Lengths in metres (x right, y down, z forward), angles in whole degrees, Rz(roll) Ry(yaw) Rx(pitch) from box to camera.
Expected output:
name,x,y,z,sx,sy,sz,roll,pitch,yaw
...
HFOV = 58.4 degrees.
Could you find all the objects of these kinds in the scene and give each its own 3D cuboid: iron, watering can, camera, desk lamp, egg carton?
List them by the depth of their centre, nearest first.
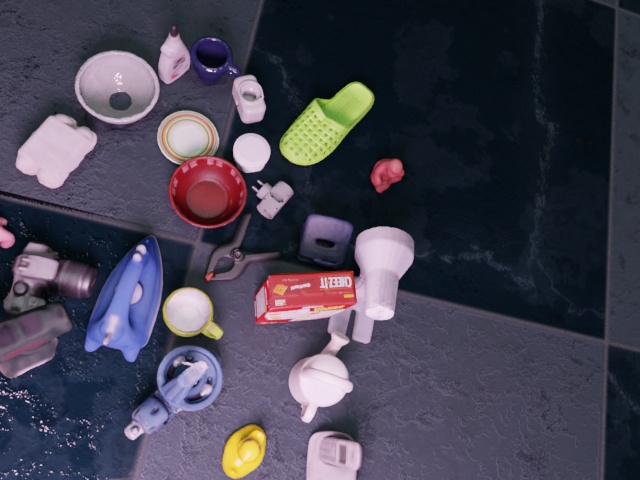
name,x,y,z,sx,sy,sz,roll,pitch,yaw
camera,-0.503,0.082,1.081,0.137,0.100,0.143,12,72,-11
iron,-0.363,0.093,1.092,0.119,0.141,0.258,16,72,-9
watering can,0.005,0.264,1.110,0.101,0.194,0.173,4,74,-13
egg carton,-0.534,-0.182,1.162,0.107,0.069,0.150,32,70,-4
desk lamp,0.107,0.095,1.171,0.118,0.213,0.203,15,72,-10

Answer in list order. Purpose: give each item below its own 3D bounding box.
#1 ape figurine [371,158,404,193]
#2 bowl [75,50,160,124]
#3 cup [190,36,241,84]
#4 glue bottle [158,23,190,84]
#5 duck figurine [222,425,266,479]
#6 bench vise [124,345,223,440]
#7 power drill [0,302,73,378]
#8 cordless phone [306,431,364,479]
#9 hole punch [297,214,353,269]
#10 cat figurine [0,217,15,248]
name,x,y,z,sx,sy,sz,roll,pitch,yaw
ape figurine,0.161,-0.158,1.319,0.078,0.092,0.076,1,75,-14
bowl,-0.427,-0.313,1.222,0.168,0.074,0.167,4,74,-13
cup,-0.232,-0.386,1.281,0.118,0.095,0.092,30,70,-5
glue bottle,-0.312,-0.405,1.224,0.037,0.173,0.078,40,70,0
duck figurine,-0.141,0.405,1.092,0.077,0.086,0.105,36,70,-2
bench vise,-0.251,0.279,1.027,0.121,0.219,0.207,30,70,-4
power drill,-0.538,0.185,0.986,0.230,0.208,0.075,-28,83,-19
cordless phone,0.036,0.438,1.075,0.094,0.185,0.147,3,74,-13
hole punch,0.011,0.004,1.237,0.109,0.091,0.101,13,72,-10
cat figurine,-0.648,-0.006,1.059,0.128,0.117,0.067,-32,84,-20
